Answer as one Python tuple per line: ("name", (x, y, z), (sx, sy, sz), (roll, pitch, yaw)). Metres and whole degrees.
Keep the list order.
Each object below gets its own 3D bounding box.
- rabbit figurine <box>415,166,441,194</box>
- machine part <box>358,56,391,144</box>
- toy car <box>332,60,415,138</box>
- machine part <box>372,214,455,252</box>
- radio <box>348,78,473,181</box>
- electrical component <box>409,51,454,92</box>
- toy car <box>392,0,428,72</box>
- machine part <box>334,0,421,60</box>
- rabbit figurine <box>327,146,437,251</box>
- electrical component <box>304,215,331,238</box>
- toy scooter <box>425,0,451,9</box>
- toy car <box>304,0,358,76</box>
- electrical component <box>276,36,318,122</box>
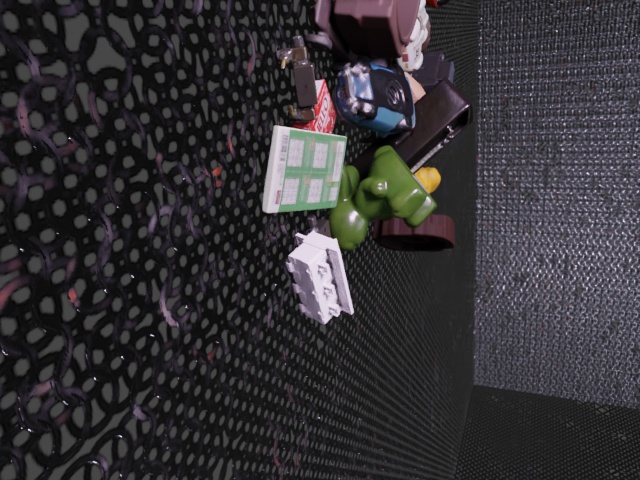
("rabbit figurine", (0.169, -0.140, 1.105), (0.162, 0.122, 0.173), (-43, 157, -30))
("machine part", (0.085, -0.289, 0.922), (0.079, 0.079, 0.243), (-31, 121, -64))
("toy car", (0.073, -0.213, 0.842), (0.161, 0.103, 0.109), (-6, 84, -45))
("machine part", (0.199, -0.017, 1.130), (0.179, 0.180, 0.056), (32, 62, -65))
("radio", (0.166, -0.173, 0.967), (0.073, 0.229, 0.131), (52, 14, 13))
("electrical component", (0.229, -0.360, 1.195), (0.058, 0.134, 0.115), (61, 37, -53))
("toy car", (0.156, -0.357, 0.920), (0.202, 0.056, 0.073), (-71, 155, -44))
("machine part", (0.091, -0.373, 0.749), (0.201, 0.087, 0.201), (18, 83, -72))
("rabbit figurine", (0.071, -0.061, 0.854), (0.159, 0.170, 0.121), (54, 15, 14))
("electrical component", (-0.002, -0.002, 0.823), (0.063, 0.021, 0.093), (-56, 142, -52))
("toy scooter", (0.155, -0.494, 0.986), (0.183, 0.135, 0.075), (46, 53, -36))
("toy car", (0.019, -0.305, 0.790), (0.202, 0.053, 0.089), (-9, 112, -72))
("electrical component", (-0.030, -0.207, 0.702), (0.078, 0.045, 0.102), (-106, -174, -57))
